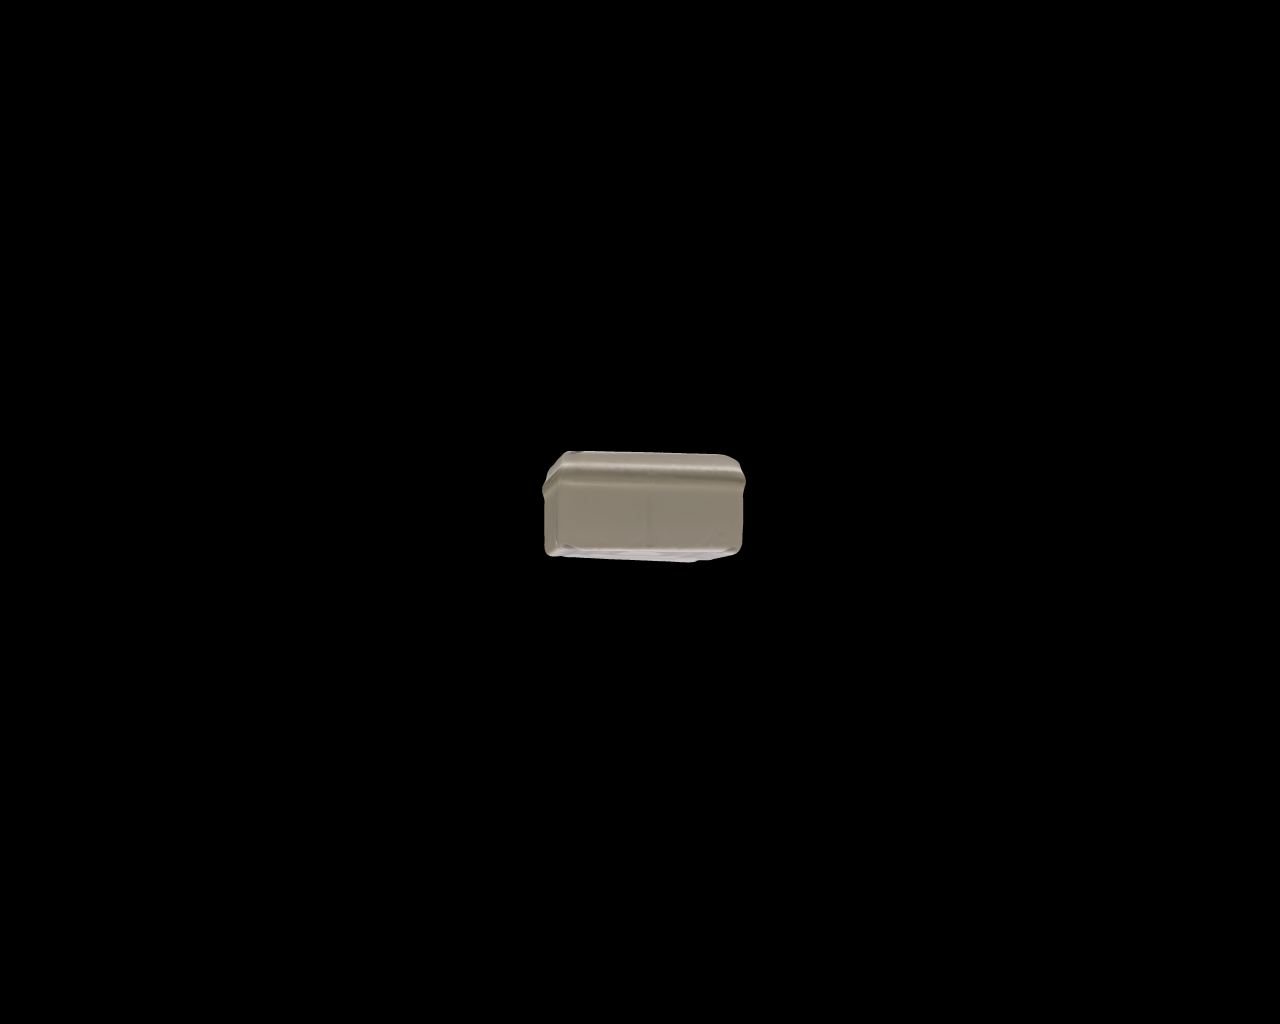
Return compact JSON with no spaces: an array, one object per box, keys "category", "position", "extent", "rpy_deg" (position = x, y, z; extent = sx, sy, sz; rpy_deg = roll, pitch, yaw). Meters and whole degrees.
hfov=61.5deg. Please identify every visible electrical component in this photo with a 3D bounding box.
[{"category":"electrical component","position":[0.001,-0.003,0.650],"extent":[0.113,0.057,0.078],"rpy_deg":[2,-7,-14]}]
